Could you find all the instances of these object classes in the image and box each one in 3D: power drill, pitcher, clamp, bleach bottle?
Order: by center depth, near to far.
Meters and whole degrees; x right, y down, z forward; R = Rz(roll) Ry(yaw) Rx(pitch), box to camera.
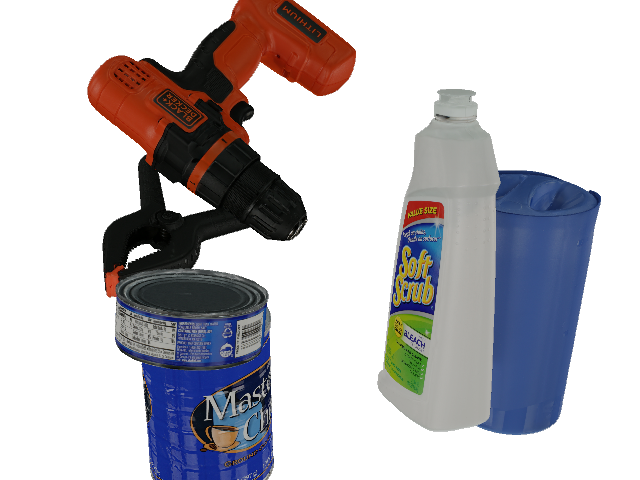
[{"bbox_3d":[-0.051,-0.102,0.796,0.187,0.184,0.057,-48,-4,-41],"label":"power drill"},{"bbox_3d":[0.092,0.011,0.806,0.068,0.251,0.103,-7,19,-22],"label":"bleach bottle"},{"bbox_3d":[0.181,0.063,1.029,0.149,0.243,0.145,5,21,8],"label":"pitcher"},{"bbox_3d":[-0.158,-0.016,1.058,0.165,0.036,0.209,23,40,21],"label":"clamp"}]

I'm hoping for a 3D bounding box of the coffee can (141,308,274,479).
[{"bbox_3d":[-0.089,0.121,0.848,0.103,0.140,0.103,0,26,0],"label":"coffee can"}]

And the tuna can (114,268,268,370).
[{"bbox_3d":[-0.073,0.044,0.603,0.086,0.034,0.086,5,14,-1],"label":"tuna can"}]
